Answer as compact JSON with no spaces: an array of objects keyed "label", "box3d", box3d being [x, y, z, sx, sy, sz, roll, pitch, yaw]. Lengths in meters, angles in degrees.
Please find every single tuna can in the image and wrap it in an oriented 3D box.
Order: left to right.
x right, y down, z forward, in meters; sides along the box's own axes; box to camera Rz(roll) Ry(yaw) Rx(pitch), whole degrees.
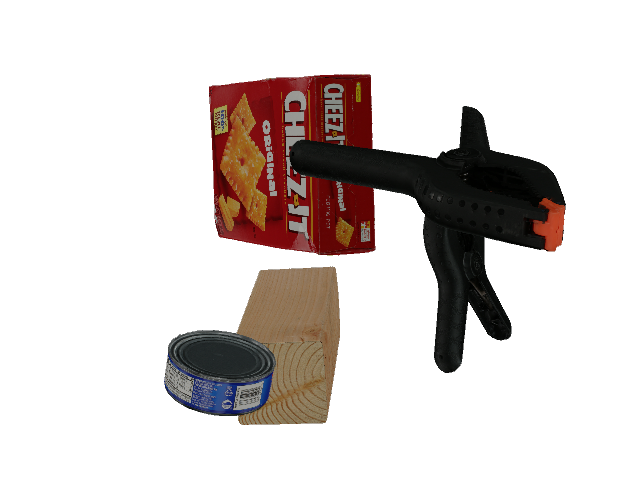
[{"label":"tuna can","box3d":[-0.080,0.104,0.844,0.086,0.034,0.086,10,19,-3]}]

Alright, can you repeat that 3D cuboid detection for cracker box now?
[{"label":"cracker box","box3d":[-0.034,-0.076,1.048,0.072,0.164,0.214,-6,8,-30]}]

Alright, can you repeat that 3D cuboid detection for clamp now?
[{"label":"clamp","box3d":[0.083,-0.043,0.726,0.164,0.036,0.210,-12,27,-19]},{"label":"clamp","box3d":[0.121,0.031,0.952,0.039,0.171,0.120,-12,13,32]}]

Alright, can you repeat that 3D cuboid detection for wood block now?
[{"label":"wood block","box3d":[-0.031,0.106,1.128,0.091,0.090,0.206,-2,19,5]}]
